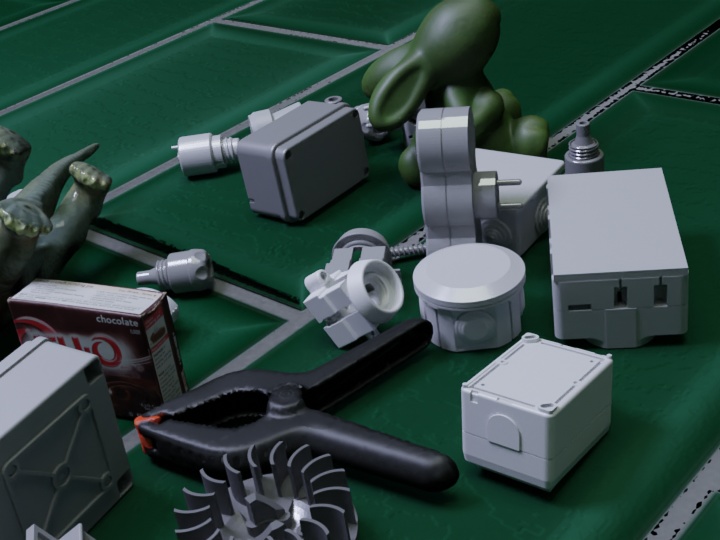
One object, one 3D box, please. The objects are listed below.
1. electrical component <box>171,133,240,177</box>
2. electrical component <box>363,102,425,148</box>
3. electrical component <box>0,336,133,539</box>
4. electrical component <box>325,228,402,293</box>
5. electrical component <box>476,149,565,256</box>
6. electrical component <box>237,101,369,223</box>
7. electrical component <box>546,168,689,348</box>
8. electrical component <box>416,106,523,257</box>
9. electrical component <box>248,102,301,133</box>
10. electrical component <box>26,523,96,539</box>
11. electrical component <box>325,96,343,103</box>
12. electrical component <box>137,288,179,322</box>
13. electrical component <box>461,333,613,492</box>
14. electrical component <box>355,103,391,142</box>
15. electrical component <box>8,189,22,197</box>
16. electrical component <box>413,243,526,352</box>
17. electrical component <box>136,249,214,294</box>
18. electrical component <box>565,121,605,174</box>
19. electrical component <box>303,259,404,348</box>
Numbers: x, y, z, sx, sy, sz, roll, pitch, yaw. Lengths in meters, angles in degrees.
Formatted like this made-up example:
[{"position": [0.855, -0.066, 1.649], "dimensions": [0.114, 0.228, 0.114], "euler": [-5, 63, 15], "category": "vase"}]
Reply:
[{"position": [-0.148, -0.118, 1.082], "dimensions": [0.078, 0.040, 0.040], "euler": [-8, 30, 2], "category": "electrical component"}, {"position": [0.043, -0.156, 1.058], "dimensions": [0.079, 0.077, 0.043], "euler": [-10, 31, -2], "category": "electrical component"}, {"position": [-0.197, 0.115, 0.637], "dimensions": [0.056, 0.108, 0.108], "euler": [12, 36, 27], "category": "electrical component"}, {"position": [0.000, 0.000, 0.839], "dimensions": [0.066, 0.048, 0.055], "euler": [-3, 38, 11], "category": "electrical component"}, {"position": [0.115, -0.057, 0.899], "dimensions": [0.100, 0.048, 0.100], "euler": [13, 37, 32], "category": "electrical component"}, {"position": [-0.050, -0.101, 0.990], "dimensions": [0.057, 0.078, 0.113], "euler": [14, 37, 38], "category": "electrical component"}, {"position": [0.185, -0.012, 0.790], "dimensions": [0.089, 0.061, 0.150], "euler": [-3, 31, 10], "category": "electrical component"}, {"position": [0.087, -0.057, 0.818], "dimensions": [0.074, 0.138, 0.052], "euler": [-1, 24, 12], "category": "electrical component"}, {"position": [-0.084, -0.145, 1.106], "dimensions": [0.055, 0.045, 0.045], "euler": [-14, 31, -7], "category": "electrical component"}, {"position": [-0.142, 0.193, 0.526], "dimensions": [0.063, 0.078, 0.121], "euler": [-39, 31, 7], "category": "electrical component"}, {"position": [-0.022, -0.140, 1.063], "dimensions": [0.048, 0.062, 0.048], "euler": [-7, 30, 4], "category": "electrical component"}, {"position": [-0.171, 0.042, 0.815], "dimensions": [0.043, 0.043, 0.081], "euler": [4, 33, 21], "category": "electrical component"}, {"position": [0.112, 0.084, 0.657], "dimensions": [0.062, 0.061, 0.096], "euler": [14, 29, 35], "category": "electrical component"}, {"position": [0.009, -0.156, 1.109], "dimensions": [0.035, 0.035, 0.061], "euler": [-18, 29, -15], "category": "electrical component"}, {"position": [-0.318, -0.057, 1.022], "dimensions": [0.043, 0.043, 0.062], "euler": [-12, 30, -6], "category": "electrical component"}, {"position": [0.080, 0.018, 0.779], "dimensions": [0.080, 0.051, 0.080], "euler": [-7, 31, 4], "category": "electrical component"}, {"position": [-0.153, 0.003, 0.886], "dimensions": [0.061, 0.035, 0.035], "euler": [-9, 30, 6], "category": "electrical component"}, {"position": [0.195, -0.100, 0.937], "dimensions": [0.035, 0.061, 0.035], "euler": [-7, 30, 4], "category": "electrical component"}, {"position": [-0.002, 0.021, 0.780], "dimensions": [0.055, 0.066, 0.048], "euler": [-29, 13, 41], "category": "electrical component"}]
